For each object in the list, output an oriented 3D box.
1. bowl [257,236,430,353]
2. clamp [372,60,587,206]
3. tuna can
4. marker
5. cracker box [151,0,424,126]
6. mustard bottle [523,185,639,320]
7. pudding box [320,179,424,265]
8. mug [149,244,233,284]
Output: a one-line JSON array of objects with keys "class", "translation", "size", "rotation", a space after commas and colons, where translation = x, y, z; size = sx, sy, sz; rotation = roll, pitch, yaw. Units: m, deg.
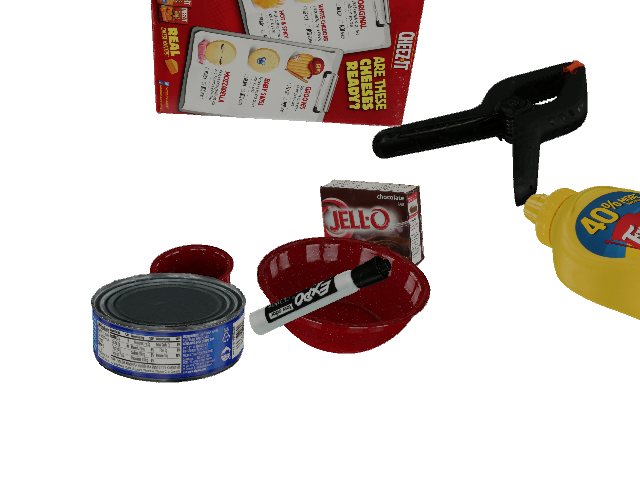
[{"class": "bowl", "translation": [0.019, 0.058, 1.000], "size": [0.162, 0.055, 0.162], "rotation": [4, 29, -3]}, {"class": "clamp", "translation": [0.172, -0.099, 0.924], "size": [0.209, 0.036, 0.165], "rotation": [-29, 39, -26]}, {"class": "tuna can", "translation": [-0.085, 0.048, 0.601], "size": [0.086, 0.034, 0.086], "rotation": [2, 17, -1]}, {"class": "marker", "translation": [0.000, 0.041, 0.795], "size": [0.121, 0.020, 0.020], "rotation": [-25, -11, 25]}, {"class": "cracker box", "translation": [-0.030, -0.180, 0.878], "size": [0.213, 0.072, 0.164], "rotation": [2, -41, -4]}, {"class": "mustard bottle", "translation": [0.203, 0.010, 0.660], "size": [0.096, 0.058, 0.192], "rotation": [-28, 37, -29]}, {"class": "pudding box", "translation": [0.058, -0.019, 1.192], "size": [0.114, 0.090, 0.039], "rotation": [4, 22, 29]}, {"class": "mug", "translation": [-0.147, 0.068, 1.194], "size": [0.093, 0.081, 0.117], "rotation": [12, 33, 21]}]
